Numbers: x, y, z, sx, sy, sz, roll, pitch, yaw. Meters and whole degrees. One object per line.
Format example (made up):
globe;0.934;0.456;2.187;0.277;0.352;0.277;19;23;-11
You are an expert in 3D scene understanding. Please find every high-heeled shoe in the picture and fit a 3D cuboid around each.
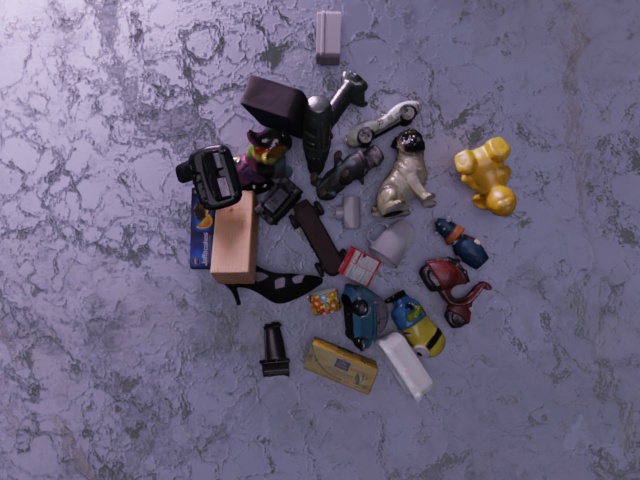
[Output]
high-heeled shoe;-0.128;0.081;1.339;0.249;0.086;0.145;-11;59;-14

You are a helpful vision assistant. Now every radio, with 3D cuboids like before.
radio;-0.093;-0.301;1.242;0.131;0.229;0.073;21;91;7

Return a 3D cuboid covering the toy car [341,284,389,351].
toy car;0.115;0.182;1.298;0.103;0.109;0.161;-9;99;-14

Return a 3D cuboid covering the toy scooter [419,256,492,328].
toy scooter;0.334;0.110;1.299;0.135;0.075;0.184;-31;92;2

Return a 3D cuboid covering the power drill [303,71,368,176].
power drill;0.028;-0.284;1.276;0.086;0.231;0.207;35;71;20

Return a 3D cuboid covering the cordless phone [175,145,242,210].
cordless phone;-0.278;-0.136;1.263;0.184;0.089;0.146;-12;96;43

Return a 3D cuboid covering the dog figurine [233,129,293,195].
dog figurine;-0.147;-0.184;1.250;0.191;0.219;0.108;-30;86;2

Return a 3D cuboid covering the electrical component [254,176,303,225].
electrical component;-0.098;-0.092;1.289;0.058;0.134;0.115;40;94;2

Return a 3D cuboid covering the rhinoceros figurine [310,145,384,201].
rhinoceros figurine;0.068;-0.159;1.296;0.190;0.112;0.073;-36;60;15

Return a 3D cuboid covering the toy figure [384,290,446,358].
toy figure;0.233;0.204;1.302;0.089;0.082;0.180;-30;86;4

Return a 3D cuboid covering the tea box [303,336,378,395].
tea box;0.051;0.302;1.302;0.170;0.098;0.068;21;92;1

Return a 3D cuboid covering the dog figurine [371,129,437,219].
dog figurine;0.187;-0.160;1.303;0.172;0.121;0.190;-16;76;0

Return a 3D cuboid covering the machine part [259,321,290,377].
machine part;-0.115;0.273;1.340;0.084;0.039;0.138;-2;92;8

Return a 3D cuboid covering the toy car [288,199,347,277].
toy car;-0.003;-0.004;1.325;0.089;0.053;0.202;-30;93;-3

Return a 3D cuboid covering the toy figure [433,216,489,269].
toy figure;0.340;0.004;1.307;0.064;0.058;0.154;-44;84;-4

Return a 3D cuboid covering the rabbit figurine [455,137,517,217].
rabbit figurine;0.395;-0.125;1.254;0.122;0.162;0.173;-23;67;1

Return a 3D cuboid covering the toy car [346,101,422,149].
toy car;0.155;-0.280;1.305;0.202;0.073;0.056;-28;90;3

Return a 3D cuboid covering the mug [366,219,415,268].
mug;0.172;-0.003;1.308;0.109;0.080;0.107;38;80;7

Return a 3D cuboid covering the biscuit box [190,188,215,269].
biscuit box;-0.285;-0.028;1.335;0.063;0.059;0.202;1;91;3
